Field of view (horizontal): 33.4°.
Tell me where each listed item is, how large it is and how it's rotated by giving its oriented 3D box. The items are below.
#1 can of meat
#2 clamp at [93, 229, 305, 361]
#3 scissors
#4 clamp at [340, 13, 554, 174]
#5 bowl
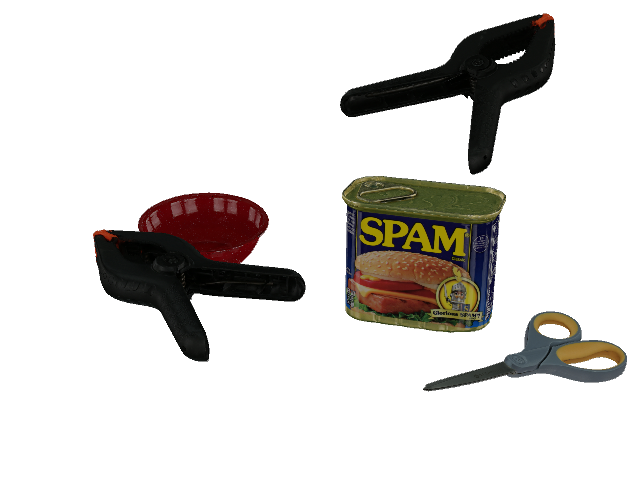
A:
[{"bbox_3d":[0.065,0.009,0.694,0.102,0.084,0.057,7,23,16],"label":"can of meat"},{"bbox_3d":[-0.099,0.028,0.804,0.120,0.039,0.172,-18,37,-42],"label":"clamp"},{"bbox_3d":[0.161,0.092,0.889,0.201,0.016,0.096,1,31,-20],"label":"scissors"},{"bbox_3d":[0.145,-0.137,0.945,0.209,0.036,0.165,-32,45,-20],"label":"clamp"},{"bbox_3d":[-0.145,-0.001,1.333,0.162,0.055,0.162,1,28,-1],"label":"bowl"}]
